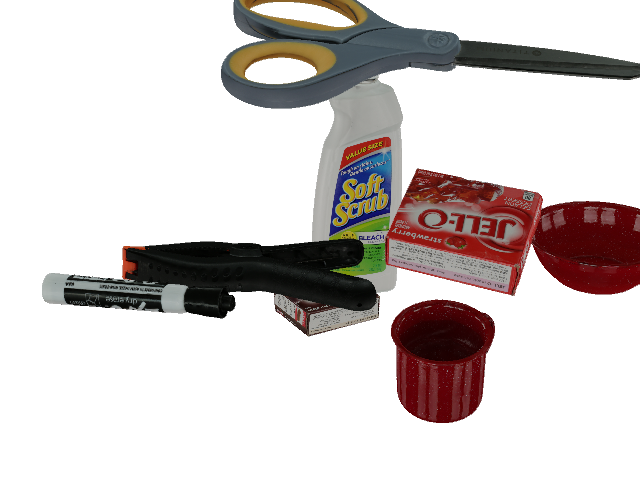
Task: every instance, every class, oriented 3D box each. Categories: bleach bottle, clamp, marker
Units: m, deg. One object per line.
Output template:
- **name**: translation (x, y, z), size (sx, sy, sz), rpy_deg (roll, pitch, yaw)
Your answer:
- **bleach bottle**: translation (0.036, -0.067, 1.133), size (0.102, 0.251, 0.068), rpy_deg (-2, 24, -4)
- **clamp**: translation (-0.054, 0.024, 0.862), size (0.210, 0.036, 0.164), rpy_deg (1, 11, -8)
- **marker**: translation (-0.109, 0.033, 0.640), size (0.121, 0.020, 0.020), rpy_deg (4, 1, 16)

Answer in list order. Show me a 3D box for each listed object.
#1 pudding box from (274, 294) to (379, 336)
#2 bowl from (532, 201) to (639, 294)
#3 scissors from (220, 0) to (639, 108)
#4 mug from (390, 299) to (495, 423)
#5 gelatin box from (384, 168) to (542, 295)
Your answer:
- **pudding box**: translation (0.008, 0.082, 1.403), size (0.113, 0.039, 0.090), rpy_deg (-14, 26, -28)
- **bowl**: translation (0.302, 0.013, 1.162), size (0.162, 0.055, 0.162), rpy_deg (-1, 27, 1)
- **scissors**: translation (0.041, -0.080, 0.500), size (0.202, 0.016, 0.096), rpy_deg (19, 51, 19)
- **mug**: translation (0.121, 0.110, 1.002), size (0.117, 0.081, 0.093), rpy_deg (-30, 43, -34)
- **gelatin box**: translation (0.095, -0.008, 0.703), size (0.089, 0.030, 0.073), rpy_deg (13, 46, 16)
